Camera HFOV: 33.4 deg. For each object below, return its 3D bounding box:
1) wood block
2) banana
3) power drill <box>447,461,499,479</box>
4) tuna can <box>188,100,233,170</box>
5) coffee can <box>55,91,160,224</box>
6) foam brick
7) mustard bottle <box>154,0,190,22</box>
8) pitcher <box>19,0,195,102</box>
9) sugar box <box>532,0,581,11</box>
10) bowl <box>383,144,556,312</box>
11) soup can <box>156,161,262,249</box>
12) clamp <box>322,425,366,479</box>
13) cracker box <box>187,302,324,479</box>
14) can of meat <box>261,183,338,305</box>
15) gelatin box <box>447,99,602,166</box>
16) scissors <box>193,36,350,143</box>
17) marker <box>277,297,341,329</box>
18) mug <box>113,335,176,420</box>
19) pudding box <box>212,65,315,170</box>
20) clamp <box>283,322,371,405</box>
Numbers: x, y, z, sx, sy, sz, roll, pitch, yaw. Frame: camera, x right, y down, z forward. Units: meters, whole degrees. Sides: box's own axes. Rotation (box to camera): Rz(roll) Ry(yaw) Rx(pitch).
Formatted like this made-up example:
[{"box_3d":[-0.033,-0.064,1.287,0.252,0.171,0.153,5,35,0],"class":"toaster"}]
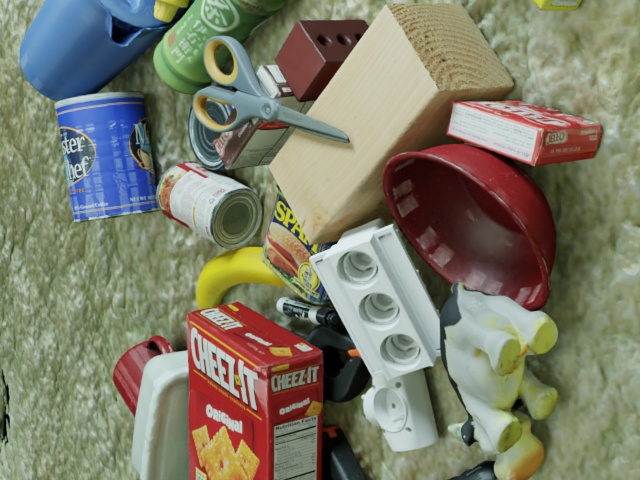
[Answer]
[{"box_3d":[0.054,-0.094,0.897,0.206,0.090,0.091,-50,60,43],"class":"wood block"},{"box_3d":[-0.083,0.041,1.133,0.069,0.037,0.198,53,141,-6],"class":"banana"},{"box_3d":[0.136,0.300,0.912,0.185,0.057,0.188,-48,61,40],"class":"power drill"},{"box_3d":[-0.103,-0.116,1.120,0.086,0.033,0.086,13,108,48],"class":"tuna can"},{"box_3d":[-0.246,-0.095,1.240,0.103,0.102,0.140,-5,94,50],"class":"coffee can"},{"box_3d":[0.010,-0.160,0.945,0.053,0.078,0.051,60,137,22],"class":"foam brick"},{"box_3d":[-0.128,-0.310,1.063,0.096,0.058,0.192,42,117,46],"class":"mustard bottle"},{"box_3d":[-0.247,-0.256,1.203,0.243,0.149,0.145,-28,95,52],"class":"pitcher"},{"box_3d":[0.140,-0.254,0.798,0.176,0.048,0.093,50,132,35],"class":"sugar box"},{"box_3d":[0.126,-0.019,0.824,0.162,0.055,0.162,39,158,19],"class":"bowl"},{"box_3d":[-0.117,-0.038,1.128,0.102,0.068,0.068,27,117,43],"class":"soup can"},{"box_3d":[0.018,0.292,1.062,0.165,0.036,0.210,-26,75,55],"class":"clamp"},{"box_3d":[-0.070,0.190,1.070,0.164,0.071,0.214,24,118,52],"class":"cracker box"},{"box_3d":[-0.007,0.001,1.016,0.102,0.057,0.084,42,130,36],"class":"can of meat"},{"box_3d":[0.152,-0.083,0.796,0.089,0.073,0.030,26,115,44],"class":"gelatin box"},{"box_3d":[-0.047,-0.132,0.926,0.202,0.016,0.096,6,103,47],"class":"scissors"},{"box_3d":[-0.011,0.070,1.038,0.121,0.020,0.020,-173,77,-65],"class":"marker"},{"box_3d":[-0.187,0.161,1.235,0.082,0.093,0.117,46,140,40],"class":"mug"},{"box_3d":[-0.037,-0.116,1.000,0.114,0.089,0.039,-48,63,43],"class":"pudding box"},{"box_3d":[-0.004,0.117,1.052,0.172,0.039,0.120,-39,73,46],"class":"clamp"}]
